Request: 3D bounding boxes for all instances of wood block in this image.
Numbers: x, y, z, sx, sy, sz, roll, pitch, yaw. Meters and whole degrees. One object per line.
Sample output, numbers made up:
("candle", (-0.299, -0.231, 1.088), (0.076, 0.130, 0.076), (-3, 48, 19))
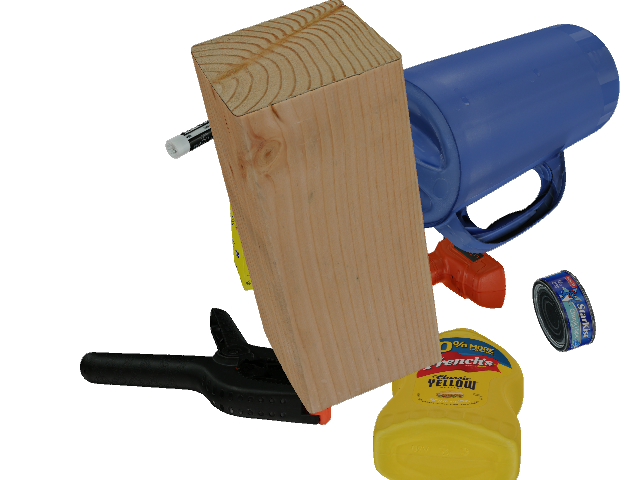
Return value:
("wood block", (0.001, -0.015, 0.605), (0.090, 0.206, 0.090), (-20, 37, -11))

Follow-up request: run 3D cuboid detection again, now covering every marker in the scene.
("marker", (-0.098, -0.112, 1.034), (0.120, 0.020, 0.020), (-34, 21, -36))

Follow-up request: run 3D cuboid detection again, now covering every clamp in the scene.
("clamp", (-0.070, 0.104, 0.888), (0.210, 0.036, 0.164), (11, 20, 31))

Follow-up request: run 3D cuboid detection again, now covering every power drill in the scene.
("power drill", (0.092, 0.055, 1.096), (0.187, 0.057, 0.185), (-11, 27, -21))

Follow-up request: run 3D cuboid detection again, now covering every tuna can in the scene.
("tuna can", (0.265, 0.078, 1.169), (0.033, 0.086, 0.086), (-17, 3, -9))

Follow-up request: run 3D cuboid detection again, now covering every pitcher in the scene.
("pitcher", (0.156, -0.102, 0.939), (0.242, 0.149, 0.145), (-25, 36, -34))

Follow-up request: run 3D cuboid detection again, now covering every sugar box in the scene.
("sugar box", (-0.089, -0.037, 1.331), (0.048, 0.176, 0.093), (-9, 24, -10))

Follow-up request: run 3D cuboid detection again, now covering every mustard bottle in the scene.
("mustard bottle", (0.098, 0.111, 0.773), (0.096, 0.058, 0.191), (0, 18, 12))
